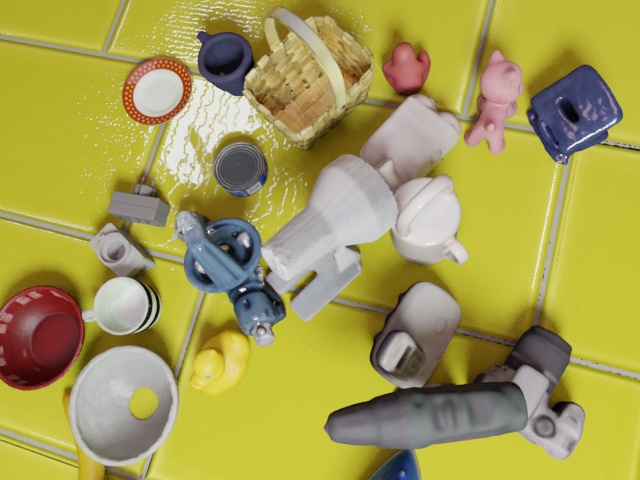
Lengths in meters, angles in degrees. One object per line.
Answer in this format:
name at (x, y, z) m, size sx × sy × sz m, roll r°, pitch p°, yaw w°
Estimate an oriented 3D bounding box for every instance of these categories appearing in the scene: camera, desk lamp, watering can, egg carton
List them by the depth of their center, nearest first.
camera at (0.288, 0.192, 0.751) m, size 0.143 × 0.101 × 0.137 m, roll 33°, pitch 83°, yaw 16°
watering can at (0.136, -0.038, 0.788) m, size 0.172 × 0.194 × 0.101 m, roll 26°, pitch 81°, yaw 15°
desk lamp at (0.007, 0.003, 0.789) m, size 0.203 × 0.214 × 0.117 m, roll -44°, pitch 73°, yaw -4°
egg carton at (0.140, -0.149, 0.882) m, size 0.107 × 0.069 × 0.150 m, roll 41°, pitch 85°, yaw 17°

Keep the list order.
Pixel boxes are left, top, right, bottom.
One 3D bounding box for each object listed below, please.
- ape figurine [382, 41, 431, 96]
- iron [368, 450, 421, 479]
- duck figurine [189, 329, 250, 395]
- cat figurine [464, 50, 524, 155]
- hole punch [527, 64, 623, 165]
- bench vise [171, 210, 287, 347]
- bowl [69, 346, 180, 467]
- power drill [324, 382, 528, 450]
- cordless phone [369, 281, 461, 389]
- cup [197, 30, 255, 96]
ape figurine at (0.136, -0.278, 0.905) m, size 0.077 × 0.092 × 0.076 m, roll 2°, pitch 76°, yaw 10°
iron at (0.068, 0.389, 0.714) m, size 0.118 × 0.141 × 0.258 m, roll 18°, pitch 79°, yaw 14°
duck figurine at (-0.151, 0.176, 0.836) m, size 0.077 × 0.086 × 0.104 m, roll 32°, pitch 83°, yaw 16°
cat figurine at (0.264, -0.209, 0.852) m, size 0.067 × 0.118 × 0.128 m, roll 15°, pitch 78°, yaw 13°
hole punch at (0.371, -0.184, 0.841) m, size 0.101 × 0.091 × 0.108 m, roll -25°, pitch 73°, yaw 2°
bench vise at (-0.117, 0.040, 0.796) m, size 0.207 × 0.220 × 0.121 m, roll 42°, pitch 85°, yaw 17°
bowl at (-0.275, 0.241, 0.845) m, size 0.167 × 0.075 × 0.167 m, roll -2°, pitch 75°, yaw 9°
power drill at (0.131, 0.219, 0.713) m, size 0.229 × 0.208 × 0.075 m, roll -10°, pitch 74°, yaw 7°
cordless phone at (0.124, 0.121, 0.753) m, size 0.094 × 0.185 × 0.148 m, roll 26°, pitch 81°, yaw 15°
cup at (-0.155, -0.290, 0.955) m, size 0.092 × 0.095 × 0.117 m, roll -43°, pitch 73°, yaw -3°
